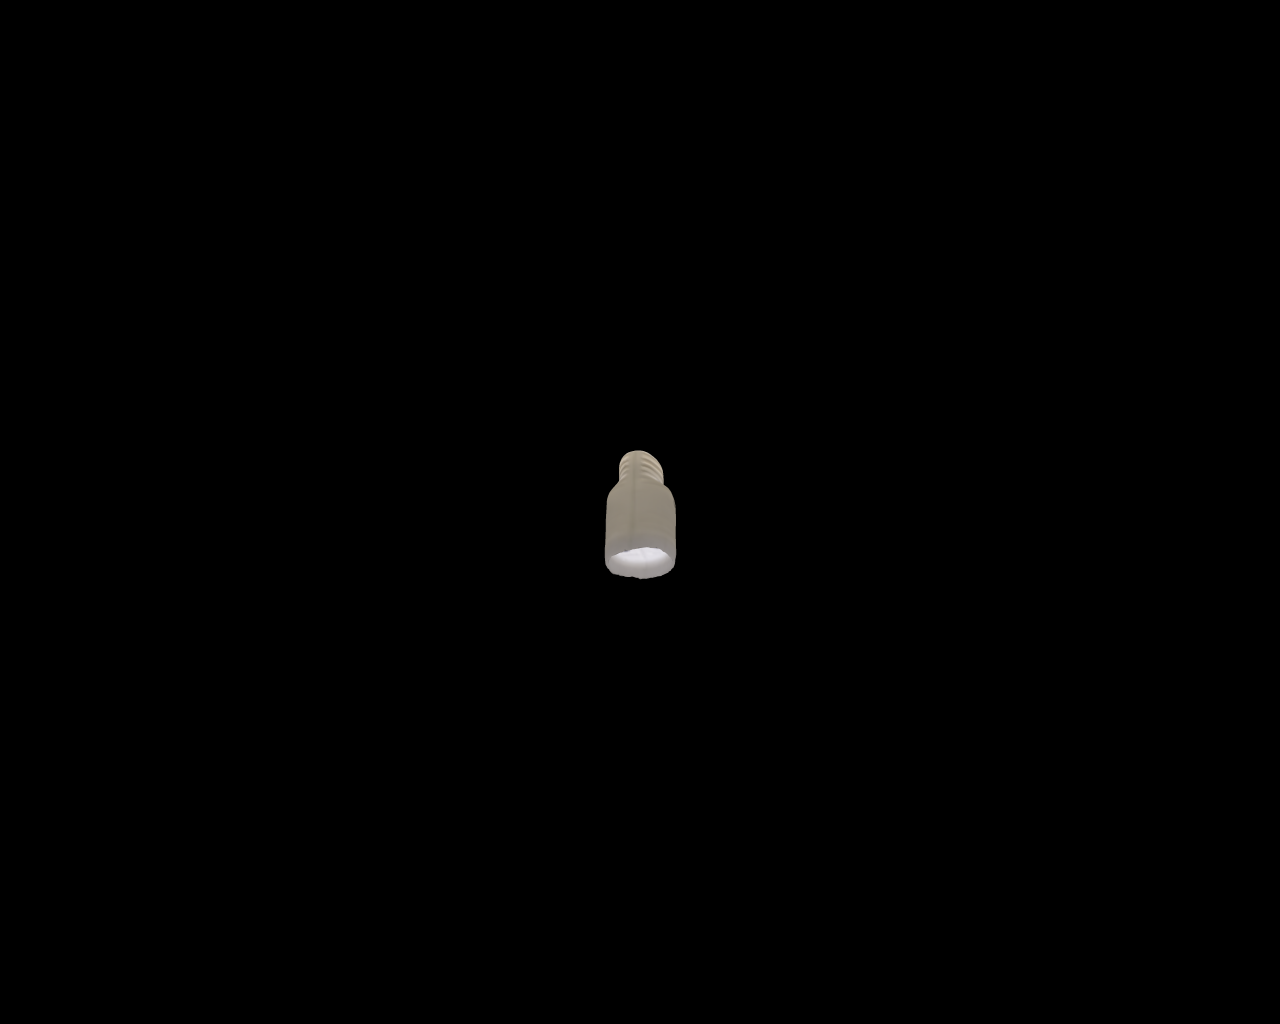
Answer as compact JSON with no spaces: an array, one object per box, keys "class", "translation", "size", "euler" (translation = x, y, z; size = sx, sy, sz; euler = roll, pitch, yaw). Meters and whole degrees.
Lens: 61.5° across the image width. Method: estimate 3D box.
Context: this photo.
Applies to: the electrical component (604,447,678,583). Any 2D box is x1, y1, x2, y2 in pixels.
[{"class":"electrical component","translation":[0.001,-0.003,0.650],"size":[0.043,0.081,0.043],"euler":[0,-31,0]}]
